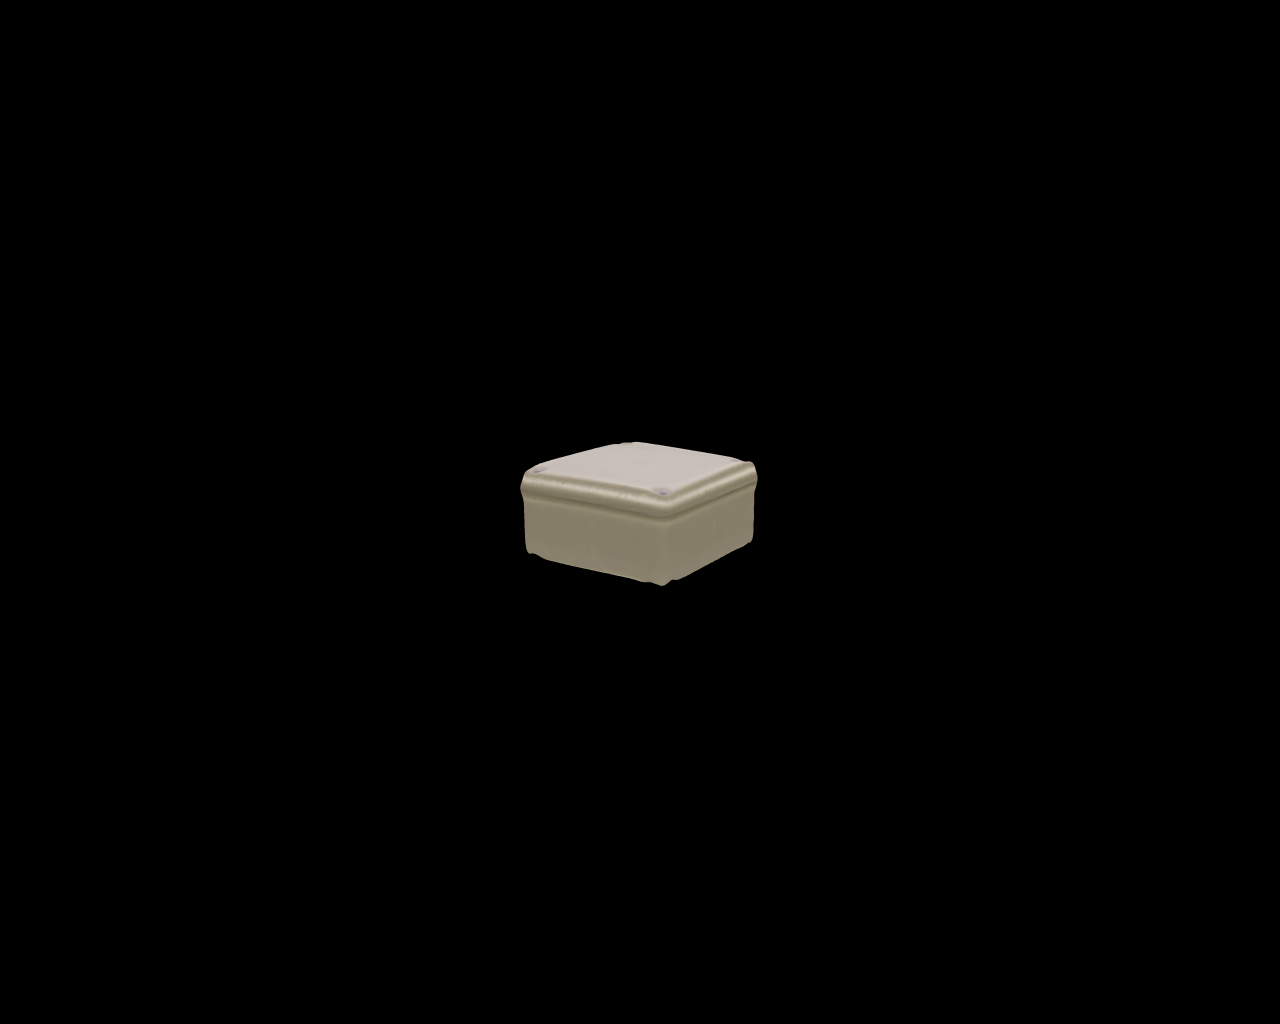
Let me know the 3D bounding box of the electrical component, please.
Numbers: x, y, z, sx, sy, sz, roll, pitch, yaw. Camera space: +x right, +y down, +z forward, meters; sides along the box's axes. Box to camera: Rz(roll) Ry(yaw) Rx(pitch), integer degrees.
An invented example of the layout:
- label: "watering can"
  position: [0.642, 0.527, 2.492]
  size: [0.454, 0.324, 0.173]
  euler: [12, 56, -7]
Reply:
- label: "electrical component"
  position: [0.001, -0.003, 0.650]
  size: [0.109, 0.056, 0.109]
  euler: [11, 19, 34]
